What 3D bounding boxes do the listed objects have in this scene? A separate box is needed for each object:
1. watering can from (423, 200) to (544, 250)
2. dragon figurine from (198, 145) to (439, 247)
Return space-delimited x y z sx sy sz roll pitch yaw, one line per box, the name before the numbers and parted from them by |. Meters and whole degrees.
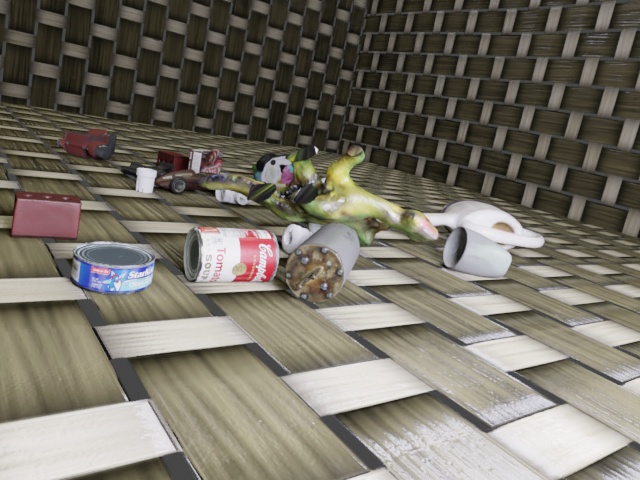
watering can | 0.341 -0.040 1.203 0.347 0.103 0.226 11 12 -7
dragon figurine | 0.003 -0.044 0.876 0.410 0.124 0.238 5 -30 36
